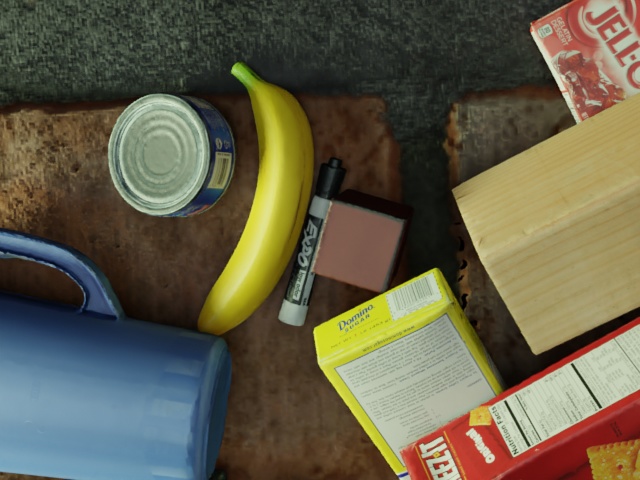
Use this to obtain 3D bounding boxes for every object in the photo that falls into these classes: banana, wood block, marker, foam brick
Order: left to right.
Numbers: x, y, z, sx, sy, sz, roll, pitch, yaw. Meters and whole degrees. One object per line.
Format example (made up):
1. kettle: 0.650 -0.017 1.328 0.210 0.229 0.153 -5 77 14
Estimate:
1. banana: -0.041 -0.022 0.745 0.070 0.037 0.198 14 98 34
2. marker: -0.005 0.001 0.749 0.020 0.020 0.121 17 100 5
3. foam brick: 0.030 -0.001 0.714 0.051 0.078 0.053 16 98 7
4. wood block: 0.200 -0.027 0.666 0.206 0.091 0.090 -27 121 11

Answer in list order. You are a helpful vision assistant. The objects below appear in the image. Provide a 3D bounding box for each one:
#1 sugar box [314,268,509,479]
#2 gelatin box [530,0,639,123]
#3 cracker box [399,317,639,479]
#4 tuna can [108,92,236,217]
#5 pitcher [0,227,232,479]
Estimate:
1. sugar box: 0.078 0.110 0.705 0.093 0.048 0.176 -26 123 10
2. gelatin box: 0.190 -0.119 0.698 0.073 0.030 0.089 -27 94 11
3. cracker box: 0.185 0.155 0.680 0.214 0.072 0.164 -30 119 5
4. tuna can: -0.103 -0.058 0.735 0.086 0.033 0.086 1 92 25
5. pitcher: -0.187 0.092 0.736 0.243 0.145 0.149 8 140 3
